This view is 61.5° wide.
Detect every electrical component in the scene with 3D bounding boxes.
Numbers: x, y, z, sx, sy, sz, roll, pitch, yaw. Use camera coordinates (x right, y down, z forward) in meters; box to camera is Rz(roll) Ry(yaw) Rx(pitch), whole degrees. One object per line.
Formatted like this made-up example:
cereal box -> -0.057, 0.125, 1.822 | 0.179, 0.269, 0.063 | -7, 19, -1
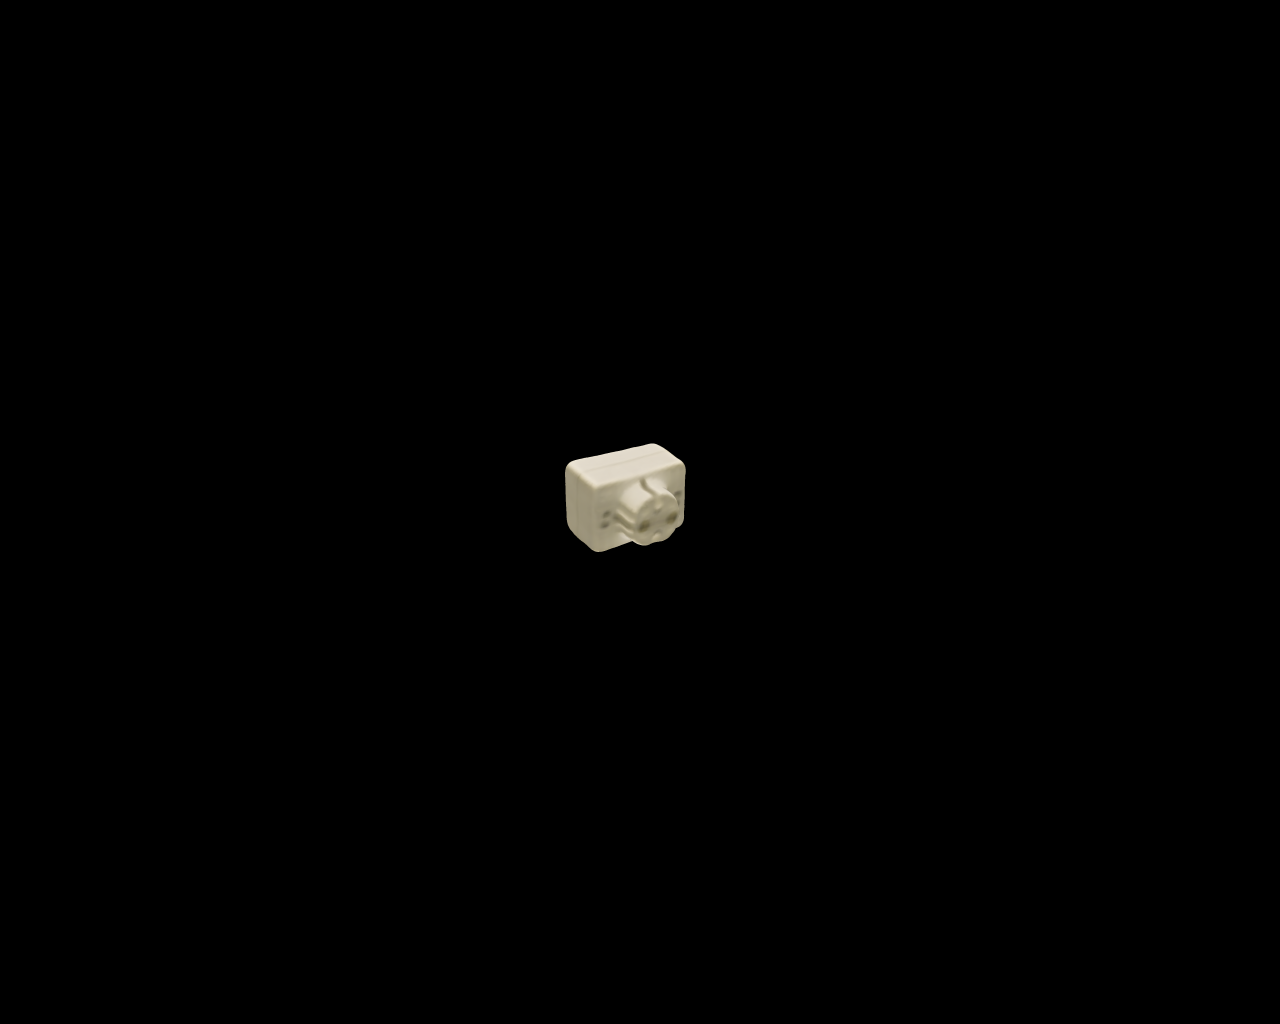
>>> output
electrical component -> 0.001, -0.003, 0.650 | 0.066, 0.047, 0.077 | -16, 32, -27
